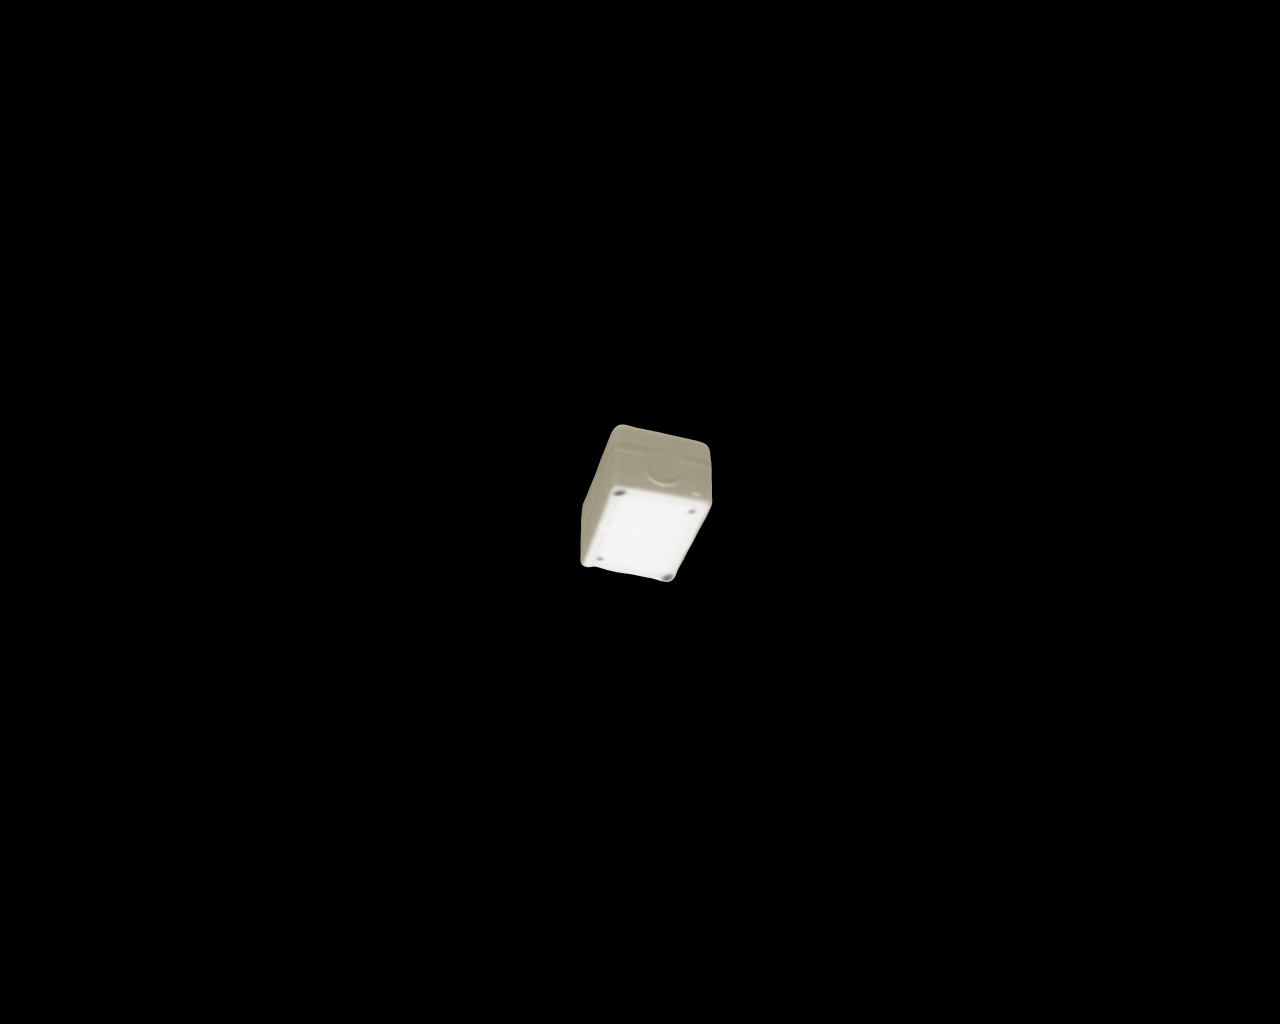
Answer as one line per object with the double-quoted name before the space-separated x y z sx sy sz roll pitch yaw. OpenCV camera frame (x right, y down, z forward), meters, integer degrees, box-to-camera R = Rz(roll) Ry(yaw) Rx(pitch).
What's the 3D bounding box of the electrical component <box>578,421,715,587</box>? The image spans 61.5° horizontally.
"electrical component" 0.001 -0.003 0.650 0.062 0.061 0.096 11 -43 -12
